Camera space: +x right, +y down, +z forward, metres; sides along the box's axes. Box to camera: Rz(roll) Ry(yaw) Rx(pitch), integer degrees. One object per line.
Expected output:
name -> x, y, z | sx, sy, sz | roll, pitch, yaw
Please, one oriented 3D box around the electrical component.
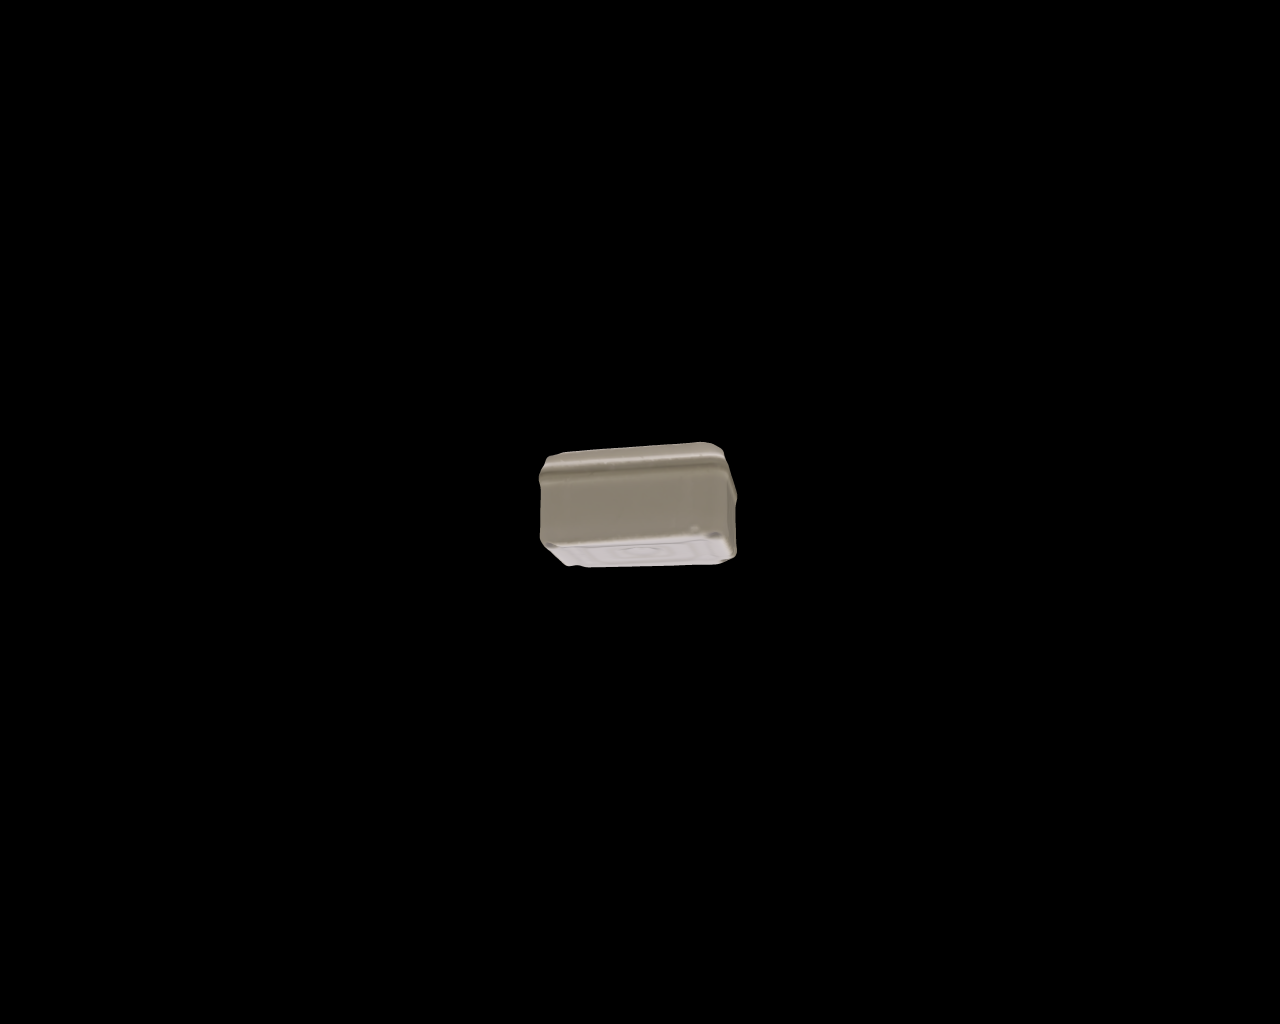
electrical component -> 0.001, -0.003, 0.650 | 0.113, 0.057, 0.078 | -3, -15, 9
